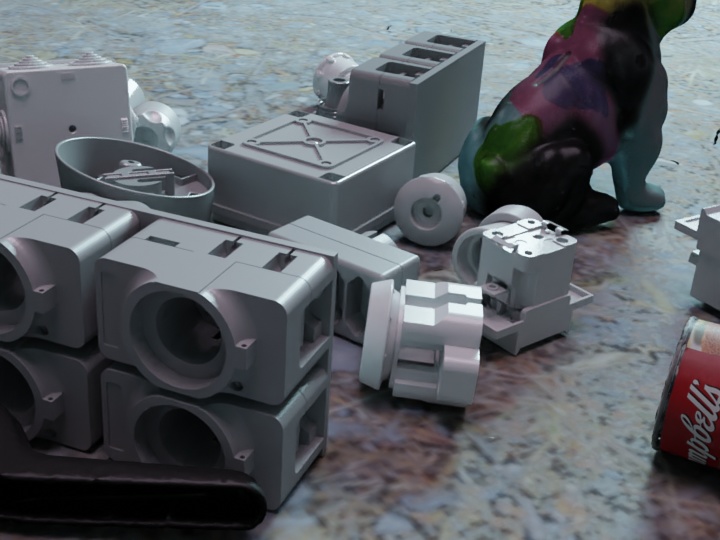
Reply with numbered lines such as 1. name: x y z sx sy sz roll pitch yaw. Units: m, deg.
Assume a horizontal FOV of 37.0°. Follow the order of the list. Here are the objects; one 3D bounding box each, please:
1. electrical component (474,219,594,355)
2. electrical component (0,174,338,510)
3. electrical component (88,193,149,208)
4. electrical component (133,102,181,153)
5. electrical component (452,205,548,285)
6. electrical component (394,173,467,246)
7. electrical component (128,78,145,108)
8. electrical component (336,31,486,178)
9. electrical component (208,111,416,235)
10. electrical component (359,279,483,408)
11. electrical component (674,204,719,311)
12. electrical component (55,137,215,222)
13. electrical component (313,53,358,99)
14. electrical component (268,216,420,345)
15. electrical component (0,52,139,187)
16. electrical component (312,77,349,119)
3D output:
1. electrical component: 0.093 0.007 0.615 0.081 0.063 0.042 -17 32 -36
2. electrical component: -0.110 0.031 0.491 0.186 0.105 0.060 13 28 18
3. electrical component: -0.165 -0.008 0.619 0.095 0.053 0.059 -1 27 -11
4. electrical component: -0.160 -0.111 0.838 0.043 0.043 0.062 5 25 2
5. electrical component: 0.090 -0.013 0.677 0.045 0.045 0.055 18 29 27
6. electrical component: 0.053 -0.046 0.739 0.048 0.048 0.062 11 20 14
7. electrical component: -0.202 -0.125 0.866 0.044 0.044 0.065 5 31 1
8. electrical component: 0.041 -0.127 0.847 0.062 0.089 0.150 15 28 21
9. electrical component: -0.033 -0.063 0.746 0.109 0.056 0.109 19 30 27
10. electrical component: 0.031 0.036 0.556 0.057 0.058 0.078 8 27 1
11. electrical component: 0.268 -0.012 0.678 0.121 0.063 0.079 -13 31 -30
12. electrical component: -0.143 -0.049 0.692 0.099 0.064 0.099 3 26 -2
13. electrical component: -0.009 -0.164 0.967 0.048 0.048 0.062 -15 39 -34
14. electrical component: 0.000 0.000 0.634 0.083 0.047 0.076 21 31 31
15. electrical component: -0.206 -0.101 0.751 0.100 0.099 0.048 -9 16 -25
16. electrical component: -0.018 -0.122 0.858 0.048 0.062 0.048 3 26 -2
